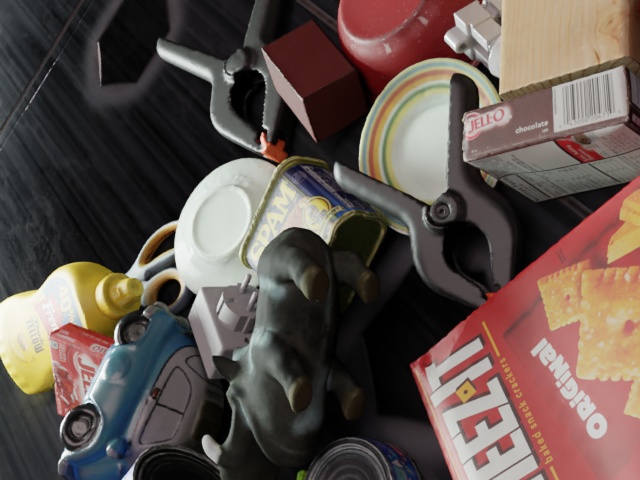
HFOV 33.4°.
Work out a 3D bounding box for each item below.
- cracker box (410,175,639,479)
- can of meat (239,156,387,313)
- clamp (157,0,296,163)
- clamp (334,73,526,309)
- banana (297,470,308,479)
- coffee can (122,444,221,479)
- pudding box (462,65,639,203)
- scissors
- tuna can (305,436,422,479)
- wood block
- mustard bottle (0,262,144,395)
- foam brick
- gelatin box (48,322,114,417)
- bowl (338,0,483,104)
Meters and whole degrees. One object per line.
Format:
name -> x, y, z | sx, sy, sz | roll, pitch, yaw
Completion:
cracker box -> 0.165, 0.077, 0.600 | 0.214, 0.072, 0.164 | -43, 40, 22
can of meat -> -0.005, 0.001, 0.812 | 0.084, 0.057, 0.102 | 44, 116, 41
clamp -> -0.075, -0.151, 0.962 | 0.165, 0.036, 0.210 | -29, 57, 27
clamp -> 0.079, -0.017, 0.733 | 0.120, 0.039, 0.171 | -29, 67, 29
banana -> -0.055, 0.261, 0.771 | 0.198, 0.037, 0.069 | -54, 7, 10
coffee can -> -0.129, 0.237, 0.795 | 0.140, 0.102, 0.103 | -52, 45, 23
pudding box -> 0.159, -0.062, 0.665 | 0.114, 0.089, 0.039 | -11, 67, 40
scissors -> -0.180, 0.059, 0.991 | 0.202, 0.016, 0.096 | -40, 50, 25
tuna can -> 0.027, 0.178, 0.729 | 0.086, 0.033, 0.086 | -19, 60, 38
wood block -> 0.180, -0.182, 0.696 | 0.091, 0.090, 0.206 | -12, 65, 40
mustard bottle -> -0.223, 0.073, 0.978 | 0.192, 0.058, 0.096 | -26, 80, 40
foam brick -> -0.004, -0.129, 0.861 | 0.051, 0.053, 0.078 | -30, 53, -7
gelatin box -> -0.196, 0.123, 0.924 | 0.073, 0.030, 0.089 | 18, 123, 26
bowl -> 0.067, -0.185, 0.831 | 0.162, 0.055, 0.162 | -19, 61, 37
